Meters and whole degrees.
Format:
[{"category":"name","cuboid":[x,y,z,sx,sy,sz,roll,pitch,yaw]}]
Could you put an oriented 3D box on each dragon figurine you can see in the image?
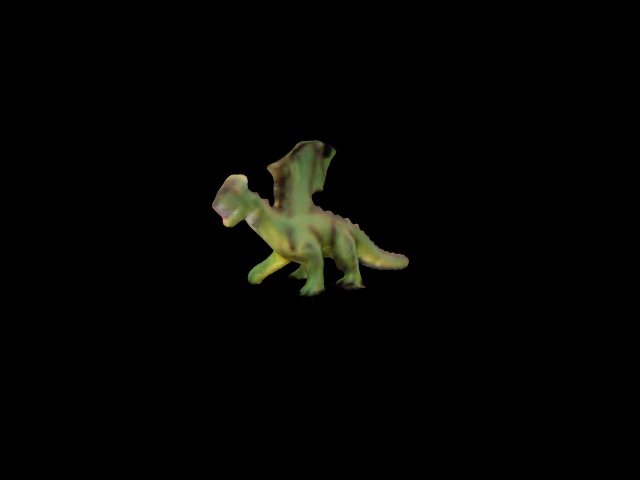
[{"category":"dragon figurine","cuboid":[0.003,-0.043,0.850,0.412,0.241,0.122,-7,10,-40]}]
